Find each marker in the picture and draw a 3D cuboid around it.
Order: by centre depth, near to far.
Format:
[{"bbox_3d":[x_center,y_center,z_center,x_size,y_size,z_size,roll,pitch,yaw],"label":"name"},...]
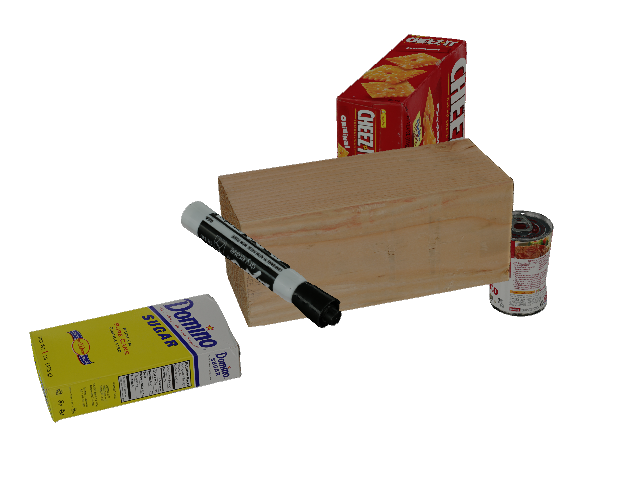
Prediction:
[{"bbox_3d":[-0.035,0.014,0.621,0.121,0.020,0.020,34,18,29],"label":"marker"}]

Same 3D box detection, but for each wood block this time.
[{"bbox_3d":[0.033,-0.008,0.819,0.206,0.090,0.091,-9,28,-13],"label":"wood block"}]

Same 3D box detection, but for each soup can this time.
[{"bbox_3d":[0.227,0.026,1.210,0.068,0.102,0.068,-2,29,1],"label":"soup can"}]

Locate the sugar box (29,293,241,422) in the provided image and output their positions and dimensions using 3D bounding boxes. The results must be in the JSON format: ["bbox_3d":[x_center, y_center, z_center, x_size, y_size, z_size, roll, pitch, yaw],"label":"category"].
[{"bbox_3d":[-0.170,0.104,0.982,0.176,0.048,0.093,-14,35,-17],"label":"sugar box"}]

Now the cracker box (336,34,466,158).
[{"bbox_3d":[0.083,-0.092,1.037,0.072,0.164,0.213,10,28,21],"label":"cracker box"}]
